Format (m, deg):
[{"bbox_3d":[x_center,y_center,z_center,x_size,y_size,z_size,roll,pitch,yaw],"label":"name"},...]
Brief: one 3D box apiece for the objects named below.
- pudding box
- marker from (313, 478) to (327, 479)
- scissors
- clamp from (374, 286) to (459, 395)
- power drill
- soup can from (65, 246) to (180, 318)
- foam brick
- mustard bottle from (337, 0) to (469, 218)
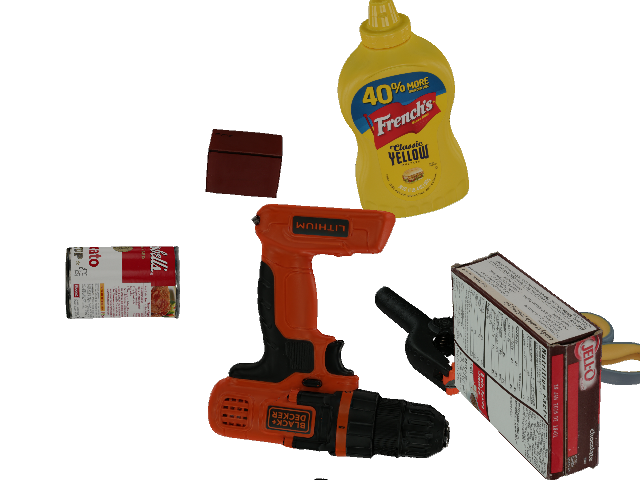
[{"bbox_3d":[0.117,0.070,0.621,0.039,0.090,0.114,-14,27,-19],"label":"pudding box"},{"bbox_3d":[-0.027,0.140,0.480,0.020,0.020,0.120,0,16,34],"label":"marker"},{"bbox_3d":[0.180,0.090,0.870,0.201,0.016,0.096,2,31,-17],"label":"scissors"},{"bbox_3d":[0.131,0.093,1.076,0.120,0.039,0.171,-8,32,-9],"label":"clamp"},{"bbox_3d":[0.012,0.069,0.807,0.184,0.187,0.057,5,-1,7],"label":"power drill"},{"bbox_3d":[-0.183,0.039,0.990,0.102,0.068,0.068,0,0,-10],"label":"soup can"},{"bbox_3d":[-0.080,-0.082,1.134,0.078,0.051,0.053,5,31,-2],"label":"foam brick"},{"bbox_3d":[0.065,-0.112,0.887,0.096,0.191,0.058,-11,34,4],"label":"mustard bottle"}]
